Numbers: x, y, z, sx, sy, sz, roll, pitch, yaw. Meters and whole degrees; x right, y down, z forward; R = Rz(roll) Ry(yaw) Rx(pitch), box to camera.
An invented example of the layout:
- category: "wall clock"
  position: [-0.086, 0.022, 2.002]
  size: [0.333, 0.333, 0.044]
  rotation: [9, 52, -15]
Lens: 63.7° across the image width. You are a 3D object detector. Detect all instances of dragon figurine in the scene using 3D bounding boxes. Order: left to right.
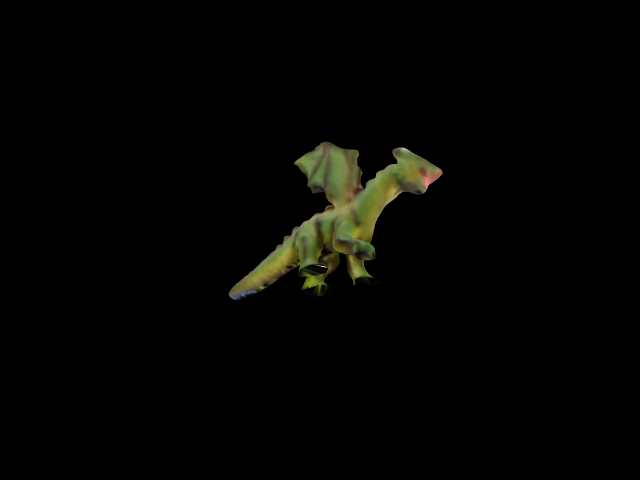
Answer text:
- category: "dragon figurine"
  position: [0.003, -0.043, 0.850]
  size: [0.408, 0.247, 0.121]
  rotation: [-13, -26, 29]
